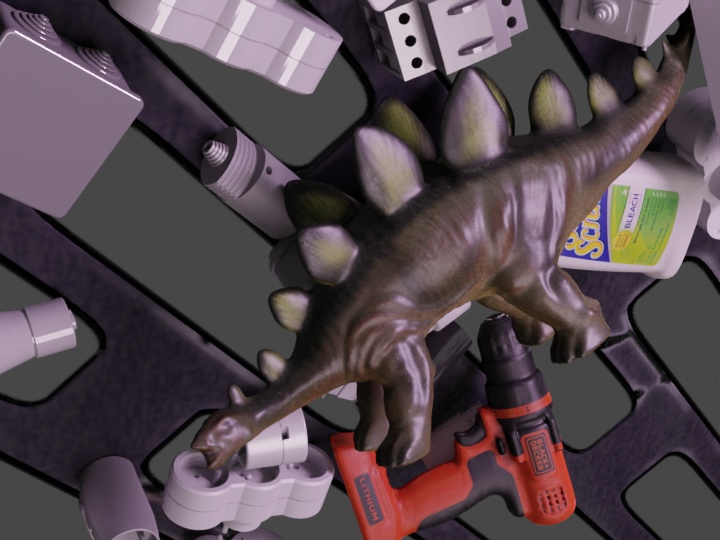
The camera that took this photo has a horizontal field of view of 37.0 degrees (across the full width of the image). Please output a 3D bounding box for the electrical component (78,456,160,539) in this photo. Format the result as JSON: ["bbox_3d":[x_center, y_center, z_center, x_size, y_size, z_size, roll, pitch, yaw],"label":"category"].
[{"bbox_3d":[-0.177,0.193,0.813,0.044,0.077,0.079,-25,133,-10],"label":"electrical component"}]

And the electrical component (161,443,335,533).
[{"bbox_3d":[-0.093,0.185,0.869,0.138,0.052,0.073,1,124,-29],"label":"electrical component"}]

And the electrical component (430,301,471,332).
[{"bbox_3d":[0.049,0.031,0.829,0.078,0.040,0.040,-35,134,-12],"label":"electrical component"}]

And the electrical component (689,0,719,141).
[{"bbox_3d":[0.299,-0.151,0.746,0.105,0.060,0.186,-7,114,30],"label":"electrical component"}]

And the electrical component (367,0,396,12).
[{"bbox_3d":[0.015,-0.214,0.617,0.100,0.048,0.099,-38,134,3],"label":"electrical component"}]

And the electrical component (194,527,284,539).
[{"bbox_3d":[-0.127,0.248,0.900,0.138,0.052,0.073,-11,129,-22],"label":"electrical component"}]

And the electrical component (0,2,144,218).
[{"bbox_3d":[-0.186,-0.090,0.605,0.100,0.048,0.099,27,109,-40],"label":"electrical component"}]

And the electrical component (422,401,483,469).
[{"bbox_3d":[0.092,0.149,0.949,0.081,0.043,0.043,-35,134,-1],"label":"electrical component"}]

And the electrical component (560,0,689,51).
[{"bbox_3d":[0.172,-0.187,0.689,0.096,0.062,0.061,-43,146,-43],"label":"electrical component"}]

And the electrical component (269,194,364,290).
[{"bbox_3d":[0.000,0.000,0.772,0.113,0.057,0.078,28,108,-41],"label":"electrical component"}]

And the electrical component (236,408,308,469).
[{"bbox_3d":[-0.071,0.126,0.835,0.047,0.055,0.055,-9,128,-18],"label":"electrical component"}]

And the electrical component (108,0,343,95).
[{"bbox_3d":[-0.066,-0.158,0.614,0.138,0.052,0.073,16,115,-37],"label":"electrical component"}]

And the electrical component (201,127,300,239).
[{"bbox_3d":[-0.071,-0.058,0.697,0.043,0.043,0.081,-44,133,9],"label":"electrical component"}]

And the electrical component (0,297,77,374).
[{"bbox_3d":[-0.218,0.042,0.697,0.065,0.044,0.044,-16,131,-23],"label":"electrical component"}]

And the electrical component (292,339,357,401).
[{"bbox_3d":[-0.019,0.068,0.824,0.055,0.048,0.066,21,113,-47],"label":"electrical component"}]

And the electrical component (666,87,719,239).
[{"bbox_3d":[0.295,-0.076,0.863,0.052,0.073,0.138,-31,134,-3],"label":"electrical component"}]
